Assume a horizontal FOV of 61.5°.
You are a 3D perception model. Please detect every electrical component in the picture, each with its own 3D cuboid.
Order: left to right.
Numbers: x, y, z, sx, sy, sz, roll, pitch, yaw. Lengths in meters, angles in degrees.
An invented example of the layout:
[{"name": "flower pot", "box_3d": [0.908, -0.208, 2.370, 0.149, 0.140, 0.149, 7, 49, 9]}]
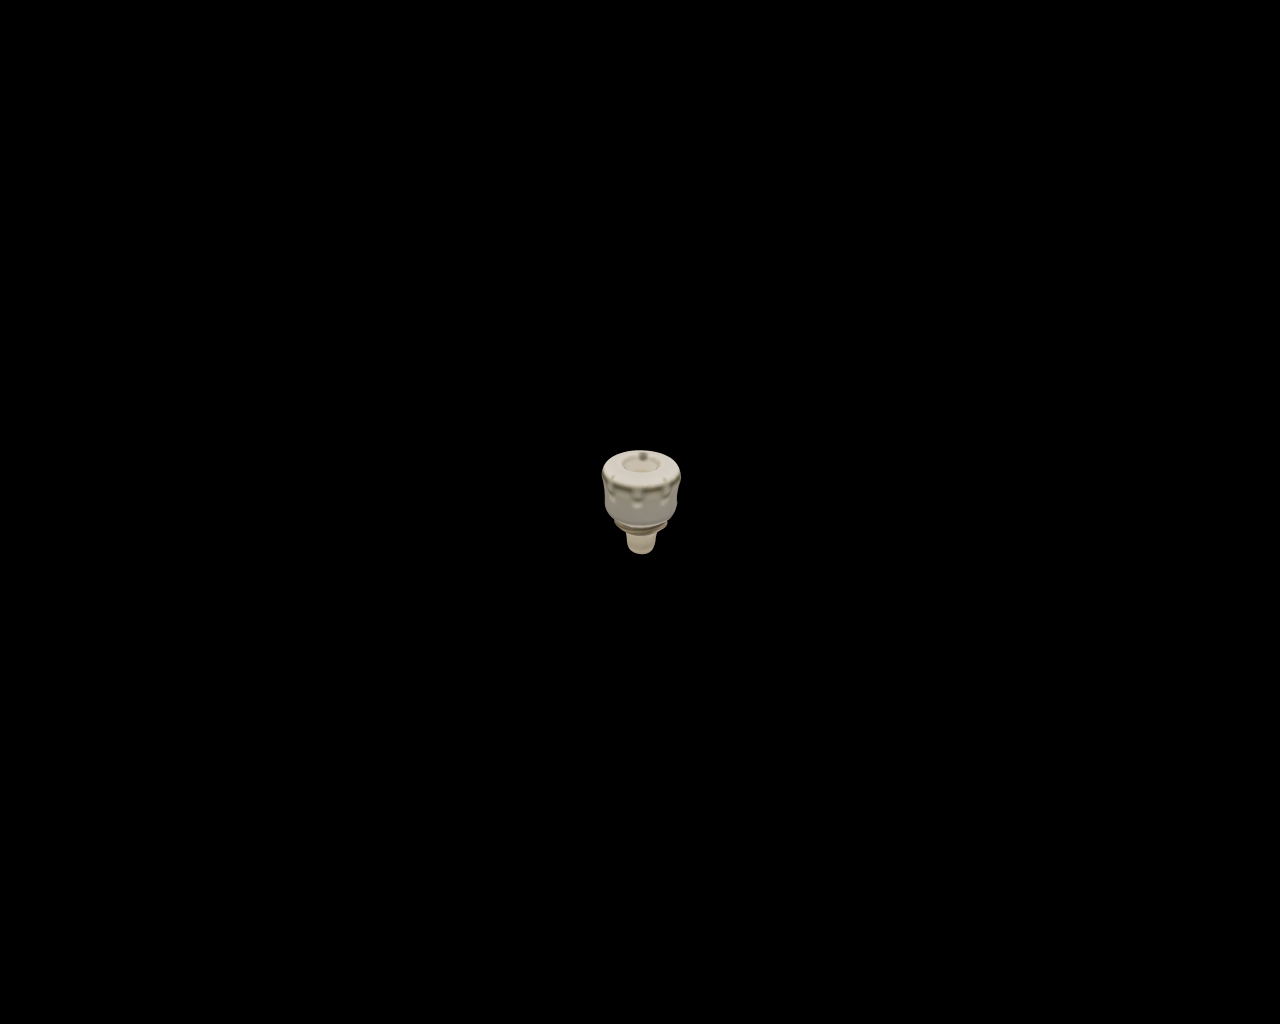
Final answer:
[{"name": "electrical component", "box_3d": [0.001, -0.003, 0.650, 0.048, 0.062, 0.048, 0, 29, 0]}]
